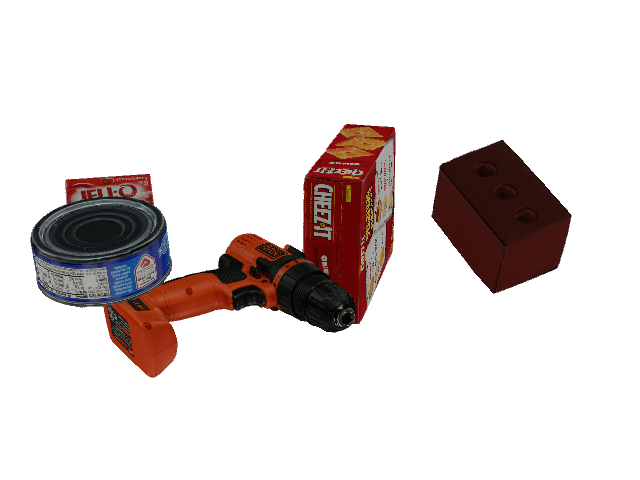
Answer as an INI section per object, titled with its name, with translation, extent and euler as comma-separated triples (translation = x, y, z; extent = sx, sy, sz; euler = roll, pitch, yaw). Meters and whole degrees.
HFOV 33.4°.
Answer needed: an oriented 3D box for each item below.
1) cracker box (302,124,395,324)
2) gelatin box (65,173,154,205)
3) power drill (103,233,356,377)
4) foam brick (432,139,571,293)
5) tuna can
[cracker box]
translation = 0.034, -0.026, 1.204
extent = 0.072, 0.164, 0.213
euler = 5, 22, 12
[gelatin box]
translation = -0.217, -0.032, 1.101
extent = 0.089, 0.073, 0.030
euler = -4, -41, -12
[power drill]
translation = -0.084, 0.059, 0.947
extent = 0.187, 0.057, 0.185
euler = -18, 25, -29
[foam brick]
translation = 0.116, -0.015, 0.693
extent = 0.053, 0.078, 0.051
euler = -22, -36, -20
[tuna can]
translation = -0.138, 0.005, 0.673
extent = 0.086, 0.034, 0.086
euler = -2, 30, 1
